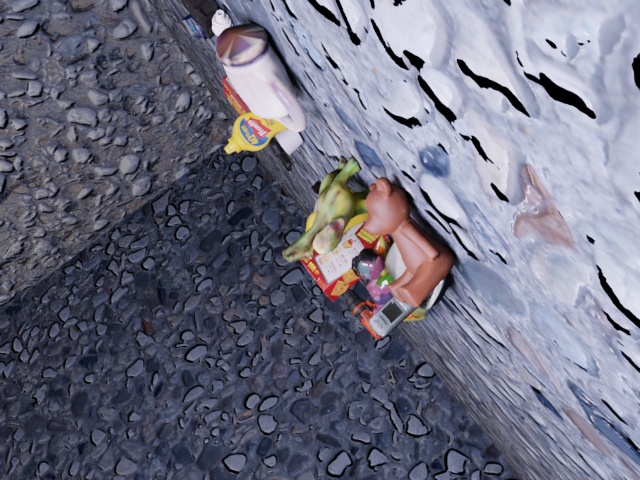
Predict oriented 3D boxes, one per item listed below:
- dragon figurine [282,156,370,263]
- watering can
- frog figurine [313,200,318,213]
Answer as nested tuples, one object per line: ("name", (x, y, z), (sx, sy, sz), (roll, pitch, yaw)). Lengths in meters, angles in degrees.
("dragon figurine", (0.003, -0.055, 1.099), (0.121, 0.243, 0.412), (48, 176, -13))
("watering can", (-0.138, -0.339, 1.059), (0.353, 0.104, 0.220), (45, 172, 45))
("frog figurine", (0.031, -0.089, 1.484), (0.162, 0.123, 0.135), (-117, 25, -60))
